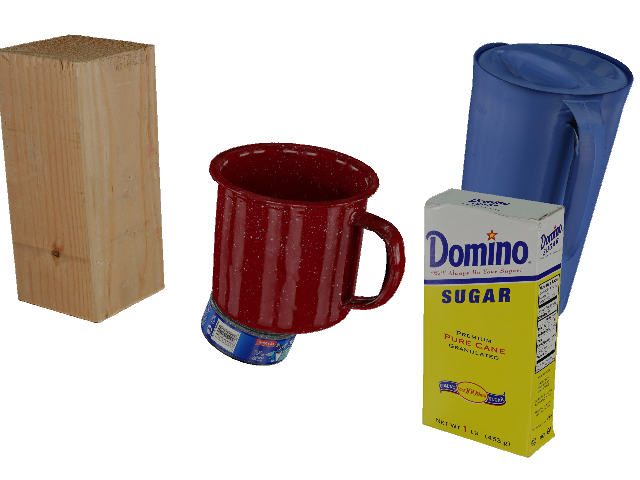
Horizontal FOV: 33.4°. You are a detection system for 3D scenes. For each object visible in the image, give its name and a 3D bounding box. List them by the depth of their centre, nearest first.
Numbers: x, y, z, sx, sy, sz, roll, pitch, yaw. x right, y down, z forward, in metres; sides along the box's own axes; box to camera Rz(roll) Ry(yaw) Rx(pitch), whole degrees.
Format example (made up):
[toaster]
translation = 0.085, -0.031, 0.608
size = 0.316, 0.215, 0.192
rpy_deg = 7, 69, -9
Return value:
[mug]
translation = -0.007, 0.002, 0.590
size = 0.117, 0.081, 0.093
rpy_deg = 17, 26, 23
[sugar box]
translation = 0.120, 0.057, 0.760
size = 0.093, 0.176, 0.048
rpy_deg = 11, 23, 37
[wood block]
translation = -0.189, -0.052, 0.853
size = 0.091, 0.206, 0.090
rpy_deg = 13, 24, 28
[pitcher]
translation = 0.187, -0.042, 0.939
size = 0.145, 0.243, 0.149
rpy_deg = 21, 33, 27
[tuna can]
translation = -0.064, 0.076, 0.961
size = 0.086, 0.034, 0.086
rpy_deg = 19, 23, -9
